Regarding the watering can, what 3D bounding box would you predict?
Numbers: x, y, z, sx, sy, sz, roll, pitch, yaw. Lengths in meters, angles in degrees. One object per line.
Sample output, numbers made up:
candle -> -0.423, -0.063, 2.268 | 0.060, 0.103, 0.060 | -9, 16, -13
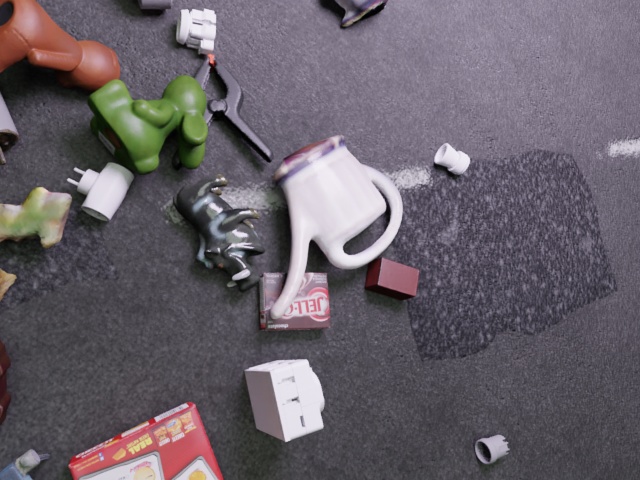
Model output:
watering can -> 0.003, -0.043, 0.846 | 0.353, 0.224, 0.102 | -34, -1, -36

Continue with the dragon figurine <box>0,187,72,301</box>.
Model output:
dragon figurine -> -0.511, 0.034, 0.633 | 0.414, 0.241, 0.122 | -35, 8, -18

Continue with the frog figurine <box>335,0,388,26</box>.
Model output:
frog figurine -> 0.065, -0.522, 1.018 | 0.138, 0.158, 0.123 | -31, 11, -8
